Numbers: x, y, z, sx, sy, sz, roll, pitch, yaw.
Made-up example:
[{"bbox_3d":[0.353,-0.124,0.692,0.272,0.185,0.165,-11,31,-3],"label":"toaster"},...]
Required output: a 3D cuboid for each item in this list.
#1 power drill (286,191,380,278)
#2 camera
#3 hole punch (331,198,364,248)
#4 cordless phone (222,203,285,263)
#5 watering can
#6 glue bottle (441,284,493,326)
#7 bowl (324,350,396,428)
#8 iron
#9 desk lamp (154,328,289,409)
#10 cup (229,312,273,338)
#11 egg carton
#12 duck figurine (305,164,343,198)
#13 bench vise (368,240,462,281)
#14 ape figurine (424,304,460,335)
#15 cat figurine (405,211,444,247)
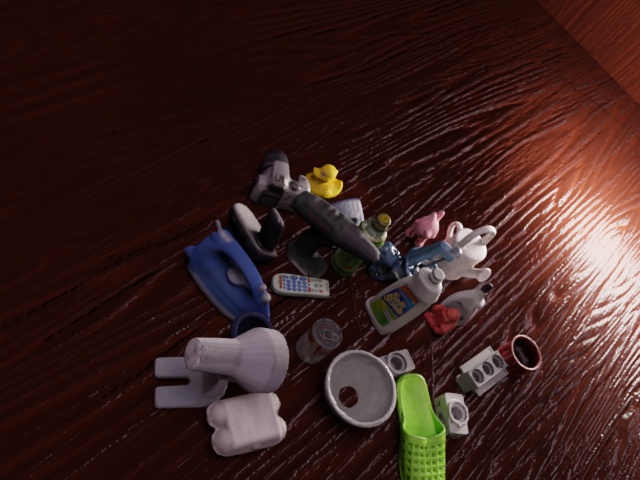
[{"bbox_3d":[0.012,0.005,1.308,0.229,0.208,0.076,45,51,5],"label":"power drill"},{"bbox_3d":[-0.095,-0.157,1.424,0.143,0.100,0.137,14,55,-20],"label":"camera"},{"bbox_3d":[0.064,-0.043,1.441,0.109,0.091,0.101,-15,68,-34],"label":"hole punch"},{"bbox_3d":[-0.135,-0.039,1.273,0.094,0.184,0.147,-25,74,-36],"label":"cordless phone"},{"bbox_3d":[0.390,0.027,1.500,0.101,0.193,0.173,-29,76,-37],"label":"watering can"},{"bbox_3d":[0.373,0.151,1.426,0.078,0.173,0.037,48,51,7],"label":"glue bottle"},{"bbox_3d":[0.075,0.325,1.224,0.168,0.074,0.167,13,55,-20],"label":"bowl"},{"bbox_3d":[-0.168,0.080,1.209,0.119,0.141,0.258,-33,79,-38],"label":"iron"},{"bbox_3d":[-0.184,0.237,1.054,0.204,0.213,0.118,4,59,-25],"label":"desk lamp"},{"bbox_3d":[-0.138,0.211,1.172,0.118,0.094,0.092,30,51,-8],"label":"cup"},{"bbox_3d":[-0.140,0.352,1.098,0.151,0.069,0.107,-5,63,-30],"label":"egg carton"},{"bbox_3d":[0.017,-0.161,1.494,0.105,0.086,0.077,13,55,-20],"label":"duck figurine"},{"bbox_3d":[0.224,0.056,1.379,0.208,0.219,0.121,18,54,-16],"label":"bench vise"},{"bbox_3d":[0.312,0.194,1.420,0.076,0.092,0.078,25,52,-12],"label":"ape figurine"},{"bbox_3d":[0.292,-0.038,1.539,0.067,0.117,0.128,48,51,8],"label":"cat figurine"}]
